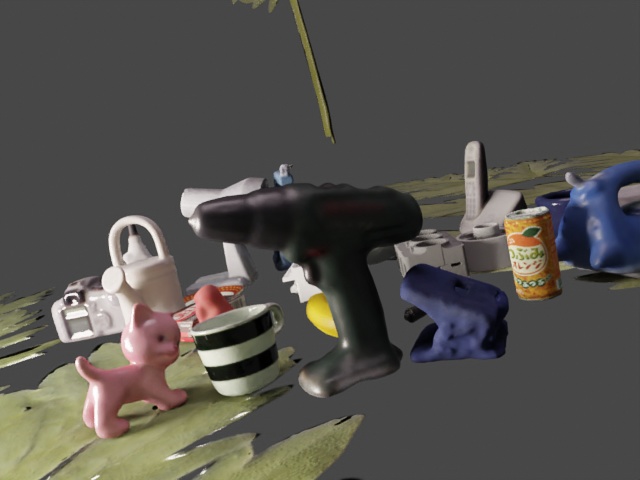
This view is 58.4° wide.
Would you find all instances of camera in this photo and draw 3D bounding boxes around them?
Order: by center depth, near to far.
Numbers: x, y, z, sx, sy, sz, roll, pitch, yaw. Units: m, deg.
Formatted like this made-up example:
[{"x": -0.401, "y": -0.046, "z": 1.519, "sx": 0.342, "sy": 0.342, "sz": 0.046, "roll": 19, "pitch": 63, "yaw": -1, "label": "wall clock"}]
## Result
[{"x": -0.389, "y": 0.110, "z": 1.037, "sx": 0.143, "sy": 0.101, "sz": 0.137, "roll": -11, "pitch": 9, "yaw": 7, "label": "camera"}]

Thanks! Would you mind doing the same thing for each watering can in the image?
[{"x": -0.282, "y": 0.056, "z": 0.921, "sx": 0.101, "sy": 0.194, "sz": 0.172, "roll": -14, "pitch": 9, "yaw": -9, "label": "watering can"}]

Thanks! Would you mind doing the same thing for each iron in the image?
[{"x": 0.417, "y": -0.041, "z": 0.734, "sx": 0.259, "sy": 0.141, "sz": 0.118, "roll": -15, "pitch": 9, "yaw": -18, "label": "iron"}]

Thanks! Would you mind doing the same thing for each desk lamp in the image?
[{"x": -0.185, "y": -0.011, "z": 1.148, "sx": 0.203, "sy": 0.213, "sz": 0.118, "roll": -11, "pitch": 9, "yaw": 8, "label": "desk lamp"}]

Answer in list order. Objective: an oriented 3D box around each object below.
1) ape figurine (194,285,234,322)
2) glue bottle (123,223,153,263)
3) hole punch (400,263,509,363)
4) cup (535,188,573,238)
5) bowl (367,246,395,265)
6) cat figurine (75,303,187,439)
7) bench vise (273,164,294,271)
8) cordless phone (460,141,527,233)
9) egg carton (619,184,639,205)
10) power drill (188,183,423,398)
[{"x": -0.140, "y": 0.104, "z": 0.756, "sx": 0.076, "sy": 0.092, "sz": 0.078, "roll": -10, "pitch": 9, "yaw": 14, "label": "ape figurine"}, {"x": -0.359, "y": 0.048, "z": 1.149, "sx": 0.078, "sy": 0.173, "sz": 0.037, "roll": -18, "pitch": 11, "yaw": -33, "label": "glue bottle"}, {"x": 0.141, "y": 0.068, "z": 0.592, "sx": 0.101, "sy": 0.091, "sz": 0.109, "roll": -9, "pitch": 9, "yaw": 21, "label": "hole punch"}, {"x": 0.368, "y": -0.025, "z": 0.852, "sx": 0.092, "sy": 0.095, "sz": 0.117, "roll": -16, "pitch": 9, "yaw": -19, "label": "cup"}, {"x": 0.096, "y": 0.006, "z": 1.104, "sx": 0.167, "sy": 0.075, "sz": 0.167, "roll": -12, "pitch": 9, "yaw": 2, "label": "bowl"}, {"x": -0.195, "y": 0.126, "z": 0.607, "sx": 0.128, "sy": 0.118, "sz": 0.067, "roll": -20, "pitch": 12, "yaw": -42, "label": "cat figurine"}, {"x": -0.076, "y": -0.040, "z": 1.159, "sx": 0.122, "sy": 0.220, "sz": 0.206, "roll": -19, "pitch": 11, "yaw": -36, "label": "bench vise"}, {"x": 0.312, "y": -0.093, "z": 1.063, "sx": 0.094, "sy": 0.185, "sz": 0.147, "roll": -15, "pitch": 9, "yaw": -16, "label": "cordless phone"}, {"x": 0.477, "y": -0.044, "z": 0.905, "sx": 0.150, "sy": 0.069, "sz": 0.107, "roll": -8, "pitch": 10, "yaw": 25, "label": "egg carton"}, {"x": 0.004, "y": 0.040, "z": 0.572, "sx": 0.230, "sy": 0.208, "sz": 0.075, "roll": -16, "pitch": 10, "yaw": -21, "label": "power drill"}]
